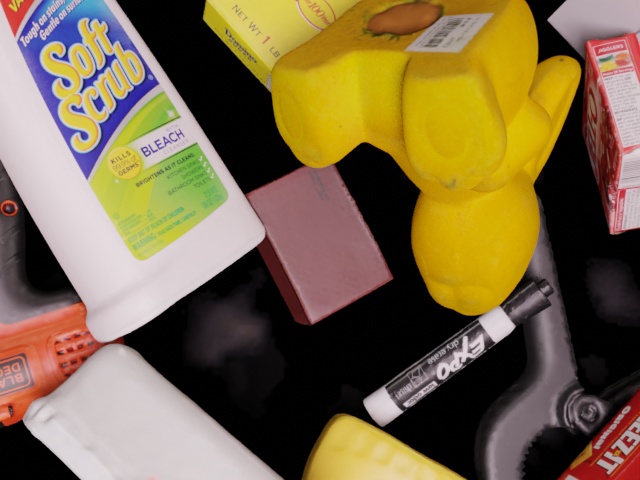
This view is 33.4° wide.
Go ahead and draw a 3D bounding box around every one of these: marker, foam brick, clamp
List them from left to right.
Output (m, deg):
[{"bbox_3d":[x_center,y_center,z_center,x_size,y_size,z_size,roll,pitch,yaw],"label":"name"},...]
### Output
[{"bbox_3d":[-0.004,0.001,0.581,0.053,0.051,0.078,-27,89,-11],"label":"foam brick"},{"bbox_3d":[0.077,0.061,0.585,0.121,0.020,0.020,-37,91,9],"label":"marker"},{"bbox_3d":[0.156,0.095,0.602,0.164,0.036,0.210,20,82,-4],"label":"clamp"}]

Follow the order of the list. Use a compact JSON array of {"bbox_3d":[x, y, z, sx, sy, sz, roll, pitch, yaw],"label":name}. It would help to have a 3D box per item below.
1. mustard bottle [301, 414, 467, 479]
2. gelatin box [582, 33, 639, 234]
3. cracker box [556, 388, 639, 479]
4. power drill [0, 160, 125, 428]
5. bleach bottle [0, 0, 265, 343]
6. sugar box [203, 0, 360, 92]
[{"bbox_3d":[0.004,0.195,0.561,0.096,0.058,0.191,30,82,-1],"label":"mustard bottle"},{"bbox_3d":[0.164,-0.056,0.580,0.030,0.089,0.073,-11,61,6],"label":"gelatin box"},{"bbox_3d":[0.195,0.210,0.560,0.164,0.072,0.213,-45,105,-9],"label":"cracker box"},{"bbox_3d":[-0.209,0.015,0.549,0.184,0.057,0.187,-17,90,-13],"label":"power drill"},{"bbox_3d":[-0.133,-0.080,0.524,0.102,0.068,0.251,-37,96,-37],"label":"bleach bottle"},{"bbox_3d":[0.030,-0.152,0.602,0.176,0.048,0.093,-43,92,-8],"label":"sugar box"}]
